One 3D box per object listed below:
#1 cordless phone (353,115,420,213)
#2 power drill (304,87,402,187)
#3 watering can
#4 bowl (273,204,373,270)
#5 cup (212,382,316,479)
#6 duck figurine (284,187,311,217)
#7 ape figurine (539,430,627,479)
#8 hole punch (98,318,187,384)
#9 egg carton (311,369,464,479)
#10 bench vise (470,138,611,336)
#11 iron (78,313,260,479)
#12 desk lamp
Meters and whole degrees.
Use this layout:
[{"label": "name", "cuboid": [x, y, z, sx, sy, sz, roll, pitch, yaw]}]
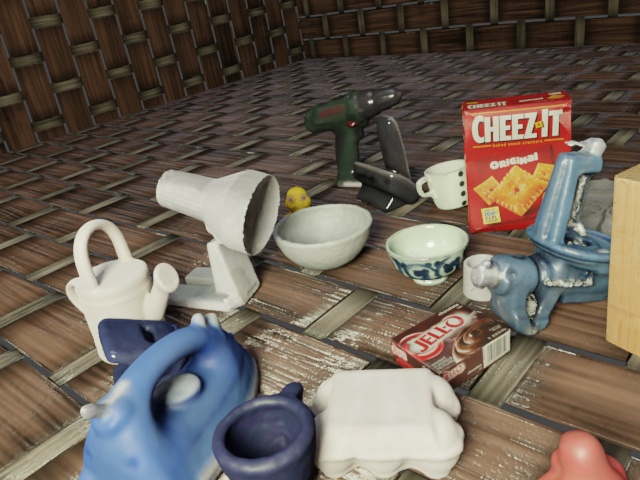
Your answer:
[{"label": "cordless phone", "cuboid": [0.124, -0.162, 1.132, 0.094, 0.185, 0.147, -24, 28, -27]}, {"label": "power drill", "cuboid": [0.080, -0.225, 1.256, 0.228, 0.209, 0.076, 4, 28, 27]}, {"label": "watering can", "cuboid": [-0.273, 0.062, 0.785, 0.173, 0.194, 0.101, -10, 25, -1]}, {"label": "bowl", "cuboid": [0.009, 0.003, 0.951, 0.167, 0.075, 0.167, -8, 25, 4]}, {"label": "cup", "cuboid": [-0.038, 0.198, 0.527, 0.091, 0.095, 0.118, 1, 27, 22]}, {"label": "duck figurine", "cuboid": [-0.039, -0.061, 1.095, 0.077, 0.086, 0.104, -9, 25, 2]}, {"label": "ape figurine", "cuboid": [0.209, 0.190, 0.455, 0.077, 0.092, 0.076, -7, 25, 5]}, {"label": "hole punch", "cuboid": [-0.221, 0.138, 0.727, 0.101, 0.091, 0.108, -19, 26, -20]}, {"label": "egg carton", "cuboid": [0.063, 0.179, 0.560, 0.150, 0.069, 0.107, -5, 25, 10]}, {"label": "bench vise", "cuboid": [0.286, -0.001, 0.684, 0.208, 0.220, 0.121, -25, 29, -29]}, {"label": "iron", "cuboid": [-0.146, 0.155, 0.603, 0.118, 0.142, 0.259, 2, 27, 23]}, {"label": "desk lamp", "cuboid": [-0.153, -0.004, 0.861, 0.202, 0.214, 0.118, 1, 27, 23]}]
